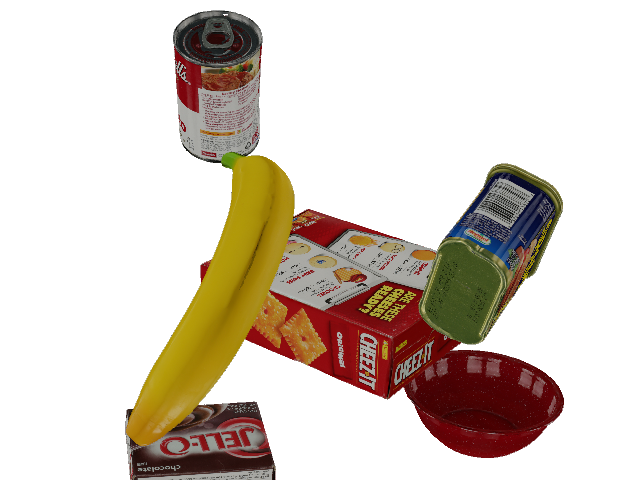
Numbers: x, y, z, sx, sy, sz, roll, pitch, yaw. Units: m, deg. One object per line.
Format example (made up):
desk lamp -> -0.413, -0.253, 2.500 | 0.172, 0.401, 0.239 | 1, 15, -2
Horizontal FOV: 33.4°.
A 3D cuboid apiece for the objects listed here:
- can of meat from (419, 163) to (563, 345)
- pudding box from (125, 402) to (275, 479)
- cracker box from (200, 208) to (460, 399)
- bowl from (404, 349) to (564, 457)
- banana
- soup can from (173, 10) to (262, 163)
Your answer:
can of meat -> 0.115, 0.012, 0.734 | 0.057, 0.102, 0.083 | 30, 53, 16
pudding box -> -0.098, 0.171, 0.859 | 0.113, 0.039, 0.090 | -3, 25, -12
cracker box -> 0.021, 0.052, 0.987 | 0.214, 0.072, 0.163 | 20, 31, 33
bowl -> 0.164, 0.174, 1.093 | 0.162, 0.055, 0.162 | 2, 24, -1
banana -> -0.053, 0.022, 0.597 | 0.037, 0.197, 0.070 | 33, -35, -23
soup can -> -0.080, -0.120, 0.842 | 0.068, 0.068, 0.102 | 0, -42, -4
